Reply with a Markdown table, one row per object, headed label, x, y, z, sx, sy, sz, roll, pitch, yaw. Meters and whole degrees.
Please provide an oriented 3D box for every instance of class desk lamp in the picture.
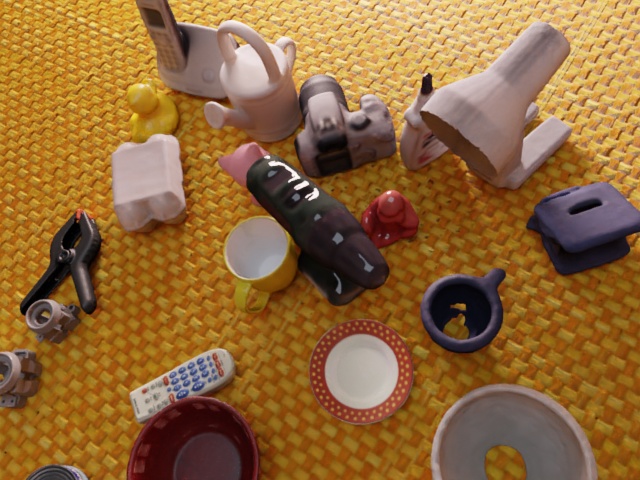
| label | x | y | z | sx | sy | sz | roll | pitch | yaw |
| --- | --- | --- | --- | --- | --- | --- | --- | --- | --- |
| desk lamp | 0.228 | -0.154 | 0.717 | 0.203 | 0.214 | 0.117 | -43 | 66 | -9 |

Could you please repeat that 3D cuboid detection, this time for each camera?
| label | x | y | z | sx | sy | sz | roll | pitch | yaw |
| --- | --- | --- | --- | --- | --- | --- | --- | --- | --- |
| camera | 0.026 | -0.180 | 0.827 | 0.143 | 0.101 | 0.136 | -15 | 65 | 3 |

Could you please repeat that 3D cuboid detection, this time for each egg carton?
| label | x | y | z | sx | sy | sz | roll | pitch | yaw |
| --- | --- | --- | --- | --- | --- | --- | --- | --- | --- |
| egg carton | -0.254 | -0.085 | 0.854 | 0.107 | 0.069 | 0.150 | -15 | 65 | 4 |

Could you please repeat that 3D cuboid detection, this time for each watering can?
| label | x | y | z | sx | sy | sz | roll | pitch | yaw |
| --- | --- | --- | --- | --- | --- | --- | --- | --- | --- |
| watering can | -0.093 | -0.226 | 0.817 | 0.100 | 0.194 | 0.173 | 9 | 69 | 14 |

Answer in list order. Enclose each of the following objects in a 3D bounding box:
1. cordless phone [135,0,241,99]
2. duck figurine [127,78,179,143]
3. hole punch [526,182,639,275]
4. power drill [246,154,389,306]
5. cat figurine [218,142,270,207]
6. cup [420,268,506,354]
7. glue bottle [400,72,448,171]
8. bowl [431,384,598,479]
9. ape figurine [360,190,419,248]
| label | x | y | z | sx | sy | sz | roll | pitch | yaw |
| --- | --- | --- | --- | --- | --- | --- | --- | --- | --- |
| cordless phone | -0.202 | -0.309 | 0.878 | 0.147 | 0.185 | 0.094 | 13 | 70 | 16 |
| duck figurine | -0.273 | -0.203 | 0.900 | 0.077 | 0.086 | 0.104 | 5 | 68 | 13 |
| hole punch | 0.326 | -0.023 | 0.709 | 0.108 | 0.091 | 0.101 | -19 | 64 | 2 |
| power drill | 0.006 | 0.002 | 0.691 | 0.076 | 0.209 | 0.229 | -42 | 66 | -9 |
| cat figurine | -0.072 | -0.087 | 0.795 | 0.127 | 0.118 | 0.067 | 29 | 75 | 21 |
| cup | 0.175 | 0.088 | 0.685 | 0.118 | 0.095 | 0.091 | -44 | 66 | -10 |
| glue bottle | 0.140 | -0.161 | 0.758 | 0.078 | 0.173 | 0.037 | -36 | 65 | -6 |
| bowl | 0.204 | 0.247 | 0.622 | 0.167 | 0.075 | 0.167 | -4 | 66 | 9 |
| ape figurine | 0.093 | -0.035 | 0.756 | 0.077 | 0.092 | 0.076 | 18 | 71 | 17 |
